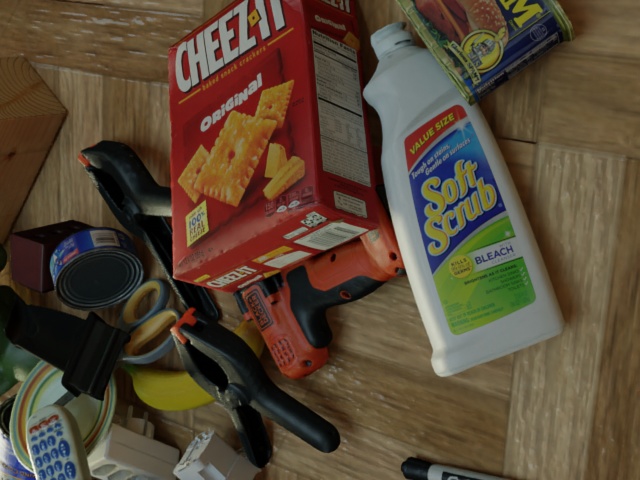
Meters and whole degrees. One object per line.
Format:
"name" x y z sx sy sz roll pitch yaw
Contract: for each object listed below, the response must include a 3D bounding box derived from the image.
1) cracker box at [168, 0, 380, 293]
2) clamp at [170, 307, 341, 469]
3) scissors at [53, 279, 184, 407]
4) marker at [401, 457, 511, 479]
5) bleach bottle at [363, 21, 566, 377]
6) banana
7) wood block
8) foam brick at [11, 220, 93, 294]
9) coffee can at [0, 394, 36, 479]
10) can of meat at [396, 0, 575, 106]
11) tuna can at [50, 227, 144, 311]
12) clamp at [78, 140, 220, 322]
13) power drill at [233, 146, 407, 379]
"cracker box" -0.044 -0.086 0.829 0.164 0.072 0.213 -25 61 39
"clamp" -0.070 0.135 0.934 0.171 0.039 0.120 47 135 -3
"scissors" -0.208 0.105 1.036 0.202 0.016 0.096 -28 48 24
"marker" 0.116 0.191 0.845 0.121 0.020 0.020 5 103 38
"bleach bottle" 0.087 -0.035 0.774 0.102 0.068 0.251 -21 84 2
"banana" -0.114 0.122 0.994 0.198 0.037 0.069 -20 108 36
"wood block" -0.358 -0.082 1.116 0.090 0.090 0.206 49 125 19
"foam brick" -0.264 0.015 1.072 0.053 0.078 0.051 17 111 35
"coffee can" -0.303 0.248 1.138 0.103 0.102 0.140 30 117 30
"can of meat" 0.109 -0.155 0.728 0.084 0.057 0.102 -35 76 10
"tuna can" -0.216 0.028 1.029 0.086 0.085 0.034 -57 43 32
"clamp" -0.158 -0.020 0.990 0.210 0.036 0.164 38 146 38
"power drill" -0.006 0.001 0.878 0.188 0.057 0.184 -37 76 39
